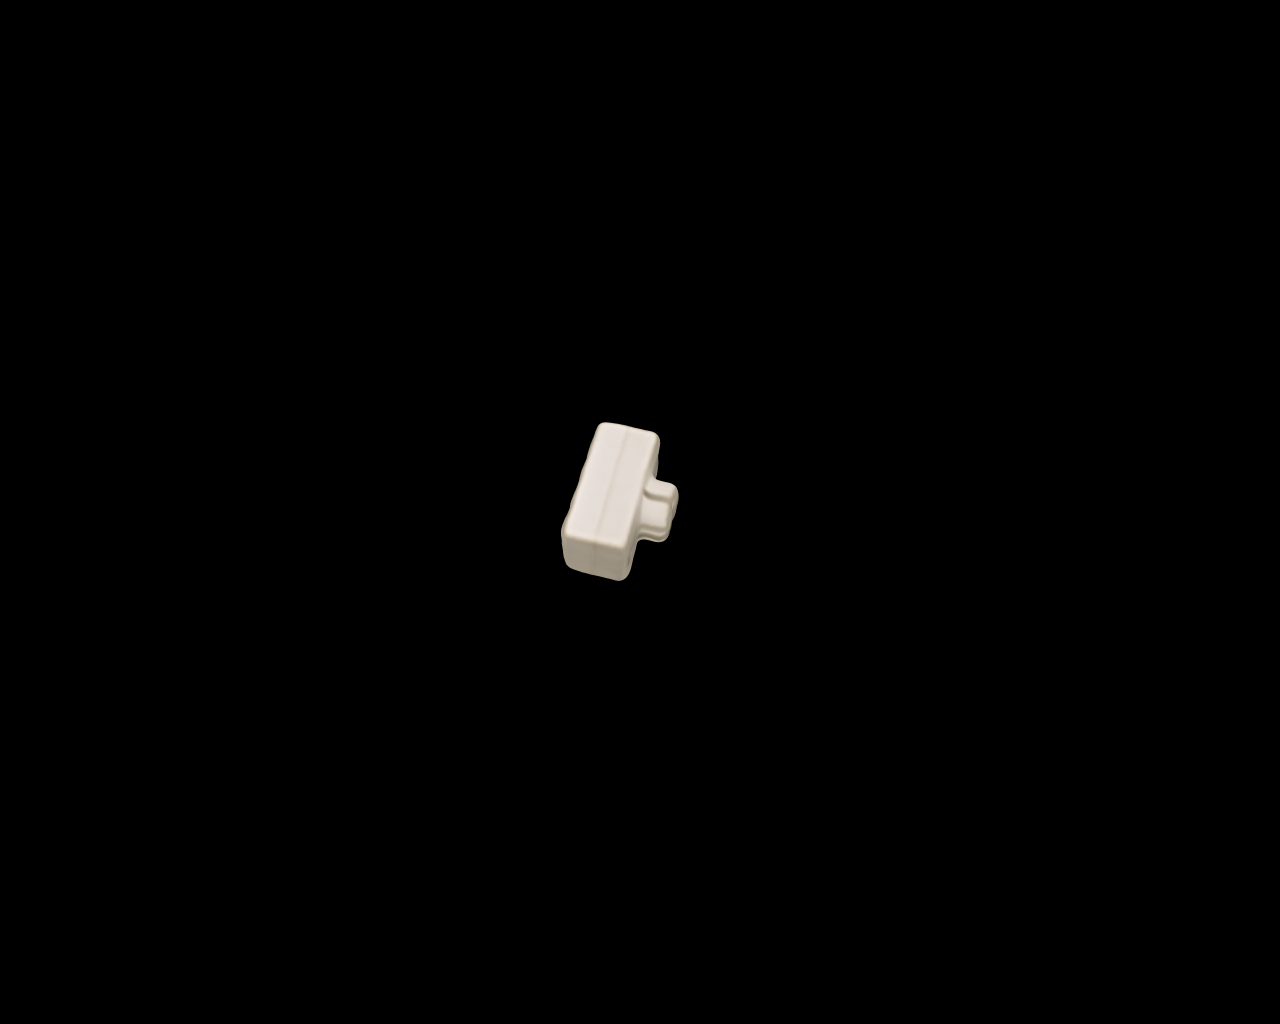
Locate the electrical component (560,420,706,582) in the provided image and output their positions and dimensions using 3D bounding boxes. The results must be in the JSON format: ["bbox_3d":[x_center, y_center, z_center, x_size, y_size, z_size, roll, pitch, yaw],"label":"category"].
[{"bbox_3d":[0.001,-0.003,0.650,0.076,0.083,0.047,13,-28,7],"label":"electrical component"}]
